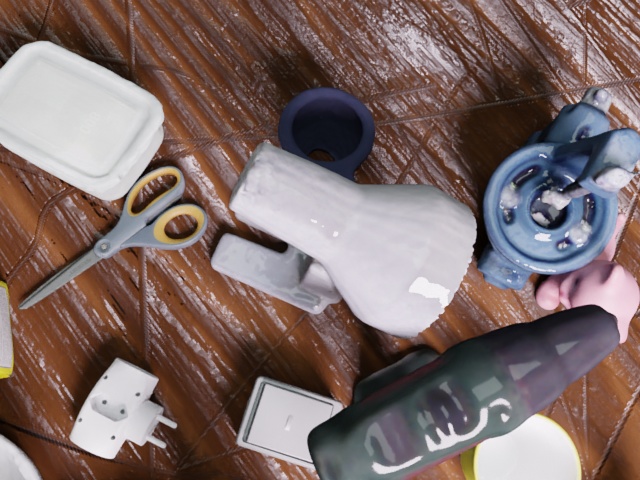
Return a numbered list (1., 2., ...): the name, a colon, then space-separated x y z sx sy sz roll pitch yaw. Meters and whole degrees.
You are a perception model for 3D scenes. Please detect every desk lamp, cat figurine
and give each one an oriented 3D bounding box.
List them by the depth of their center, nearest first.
1. desk lamp: 0.004 0.002 0.486 0.203 0.213 0.118 22 74 2
2. cat figurine: 0.266 0.033 0.547 0.067 0.118 0.128 21 74 2

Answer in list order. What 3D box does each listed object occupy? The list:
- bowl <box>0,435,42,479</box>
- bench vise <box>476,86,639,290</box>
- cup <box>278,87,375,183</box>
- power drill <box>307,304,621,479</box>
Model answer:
1. bowl: -0.296 0.235 0.468 0.167 0.074 0.167 1 74 -4
2. bench vise: 0.219 -0.069 0.519 0.121 0.219 0.207 11 74 -1
3. cup: 0.009 -0.079 0.571 0.092 0.095 0.117 -18 76 -9
4. power drill: 0.097 0.125 0.460 0.230 0.208 0.075 -26 77 -11
